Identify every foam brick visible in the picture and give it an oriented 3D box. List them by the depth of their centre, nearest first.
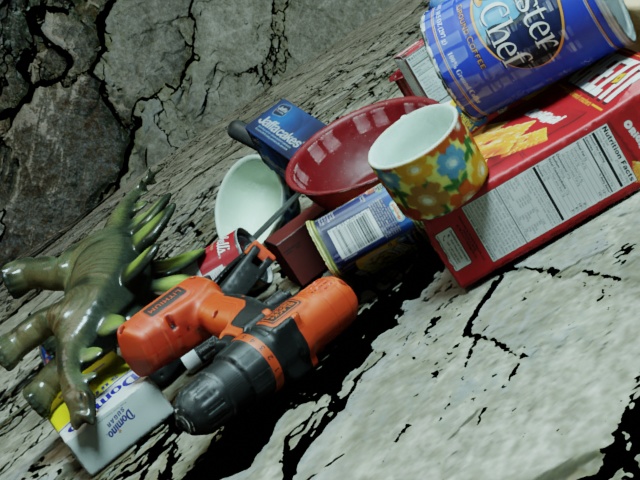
[{"bbox_3d":[-0.007,0.001,1.066,0.078,0.053,0.051,-35,13,-9],"label":"foam brick"}]

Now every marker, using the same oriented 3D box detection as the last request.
[{"bbox_3d":[-0.077,0.085,1.010,0.121,0.020,0.020,-35,13,-6],"label":"marker"}]

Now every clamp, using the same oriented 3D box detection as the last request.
[{"bbox_3d":[-0.114,0.069,1.071,0.171,0.039,0.120,-46,18,-4],"label":"clamp"},{"bbox_3d":[-0.003,-0.085,1.282,0.210,0.164,0.036,32,98,54],"label":"clamp"}]

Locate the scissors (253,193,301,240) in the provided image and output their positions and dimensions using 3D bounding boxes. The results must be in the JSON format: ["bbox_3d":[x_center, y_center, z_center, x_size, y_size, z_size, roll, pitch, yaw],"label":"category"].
[{"bbox_3d":[-0.093,0.021,1.192,0.202,0.016,0.096,-40,16,35],"label":"scissors"}]

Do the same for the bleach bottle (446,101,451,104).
[{"bbox_3d":[0.103,-0.104,1.162,0.102,0.068,0.251,-36,11,-15],"label":"bleach bottle"}]

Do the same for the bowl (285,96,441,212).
[{"bbox_3d":[0.050,-0.069,1.000,0.162,0.055,0.162,-21,28,11],"label":"bowl"}]

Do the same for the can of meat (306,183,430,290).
[{"bbox_3d":[0.044,-0.006,0.909,0.084,0.057,0.102,-29,-14,7],"label":"can of meat"}]

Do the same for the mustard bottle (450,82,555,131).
[{"bbox_3d":[0.169,-0.119,0.959,0.192,0.096,0.058,-55,-23,24],"label":"mustard bottle"}]

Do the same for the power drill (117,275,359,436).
[{"bbox_3d":[-0.085,0.087,0.871,0.184,0.057,0.188,-34,25,-35],"label":"power drill"}]

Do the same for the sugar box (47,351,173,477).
[{"bbox_3d":[-0.203,0.156,0.996,0.093,0.048,0.176,-37,13,-17],"label":"sugar box"}]

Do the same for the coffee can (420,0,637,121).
[{"bbox_3d":[0.166,-0.172,0.859,0.140,0.103,0.102,-26,15,26],"label":"coffee can"}]

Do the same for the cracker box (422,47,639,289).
[{"bbox_3d":[0.175,-0.065,0.835,0.214,0.072,0.164,-31,14,8],"label":"cracker box"}]

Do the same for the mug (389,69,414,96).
[{"bbox_3d":[0.153,-0.191,1.302,0.117,0.081,0.093,-22,18,40],"label":"mug"}]

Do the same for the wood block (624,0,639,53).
[{"bbox_3d":[0.314,-0.173,0.846,0.090,0.091,0.206,-33,14,3],"label":"wood block"}]

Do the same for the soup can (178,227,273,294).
[{"bbox_3d":[-0.110,0.041,1.137,0.102,0.068,0.068,-31,14,15],"label":"soup can"}]

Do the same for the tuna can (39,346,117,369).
[{"bbox_3d":[-0.267,0.120,1.186,0.034,0.086,0.086,-23,17,34],"label":"tuna can"}]

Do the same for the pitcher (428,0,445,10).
[{"bbox_3d":[0.238,-0.217,1.077,0.149,0.145,0.243,-35,26,-15],"label":"pitcher"}]

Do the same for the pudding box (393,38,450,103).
[{"bbox_3d":[0.151,-0.188,1.230,0.090,0.113,0.039,-35,17,-5],"label":"pudding box"}]
